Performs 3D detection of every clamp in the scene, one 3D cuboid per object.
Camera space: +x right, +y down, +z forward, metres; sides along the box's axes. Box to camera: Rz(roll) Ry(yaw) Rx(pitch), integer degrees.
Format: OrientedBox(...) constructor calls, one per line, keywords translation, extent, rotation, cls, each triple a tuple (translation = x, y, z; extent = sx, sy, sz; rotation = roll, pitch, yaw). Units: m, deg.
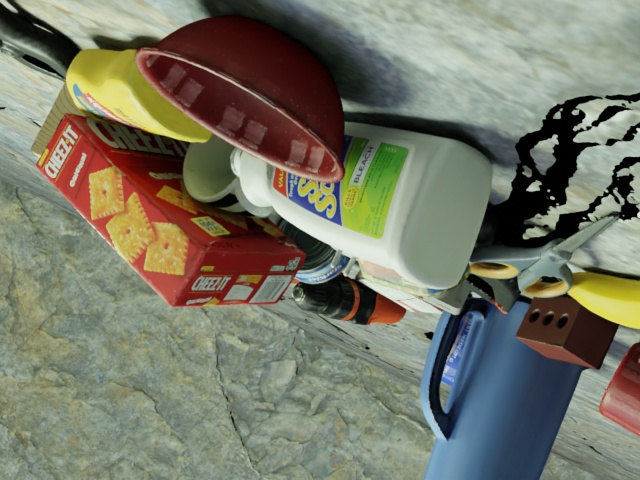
OrientedBox(translation=(0.117, 0.005, 0.955), extent=(0.165, 0.036, 0.209), rotation=(22, 166, 38), cls="clamp")
OrientedBox(translation=(-0.296, -0.195, 1.003), extent=(0.120, 0.039, 0.171), rotation=(20, 169, 45), cls="clamp")

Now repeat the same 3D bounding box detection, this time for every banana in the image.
OrientedBox(translation=(0.244, 0.040, 0.799), extent=(0.069, 0.037, 0.198), rotation=(46, 170, 1), cls="banana")

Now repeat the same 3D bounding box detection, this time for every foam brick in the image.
OrientedBox(translation=(0.237, 0.086, 1.024), extent=(0.051, 0.053, 0.078), rotation=(31, 170, -23), cls="foam brick")

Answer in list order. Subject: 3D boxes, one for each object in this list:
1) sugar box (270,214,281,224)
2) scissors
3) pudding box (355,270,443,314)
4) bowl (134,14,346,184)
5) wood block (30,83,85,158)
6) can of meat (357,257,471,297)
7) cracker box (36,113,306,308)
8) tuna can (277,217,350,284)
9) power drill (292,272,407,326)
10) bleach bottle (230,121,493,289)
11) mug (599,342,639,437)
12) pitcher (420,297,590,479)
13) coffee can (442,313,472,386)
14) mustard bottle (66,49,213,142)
OrientedBox(translation=(-0.066, -0.019, 1.173), extent=(0.048, 0.093, 0.176), rotation=(25, 171, 18), cls="sugar box")
OrientedBox(translation=(0.160, 0.007, 0.805), extent=(0.096, 0.016, 0.202), rotation=(12, 162, 9), cls="scissors")
OrientedBox(translation=(0.101, 0.052, 1.275), extent=(0.090, 0.039, 0.114), rotation=(30, 169, -13), cls="pudding box")
OrientedBox(translation=(-0.042, -0.103, 0.719), extent=(0.162, 0.055, 0.162), rotation=(29, 170, 5), cls="bowl")
OrientedBox(translation=(-0.251, -0.098, 1.265), extent=(0.090, 0.091, 0.206), rotation=(24, 171, 10), cls="wood block")
OrientedBox(translation=(0.066, -0.008, 0.848), extent=(0.102, 0.057, 0.084), rotation=(17, 135, 48), cls="can of meat")
OrientedBox(translation=(-0.136, -0.029, 1.004), extent=(0.214, 0.072, 0.163), rotation=(43, -160, 26), cls="cracker box")
OrientedBox(translation=(-0.008, 0.001, 1.142), extent=(0.086, 0.086, 0.033), rotation=(22, 168, 30), cls="tuna can")
OrientedBox(translation=(-0.005, 0.055, 1.381), extent=(0.184, 0.057, 0.188), rotation=(13, -169, -43), cls="power drill")
OrientedBox(translation=(0.010, -0.038, 0.797), extent=(0.068, 0.102, 0.251), rotation=(22, 176, -39), cls="bleach bottle")
OrientedBox(translation=(0.325, 0.144, 1.025), extent=(0.082, 0.093, 0.117), rotation=(29, 144, 22), cls="mug")
OrientedBox(translation=(0.183, 0.186, 1.132), extent=(0.149, 0.242, 0.145), rotation=(16, 165, 24), cls="pitcher")
OrientedBox(translation=(0.211, 0.148, 1.294), extent=(0.140, 0.103, 0.103), rotation=(27, 171, 2), cls="coffee can")
OrientedBox(translation=(-0.171, -0.131, 0.943), extent=(0.096, 0.058, 0.192), rotation=(33, 170, -36), cls="mustard bottle")
